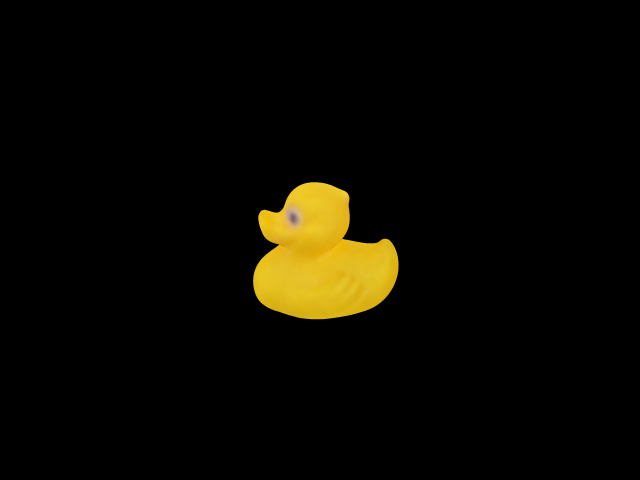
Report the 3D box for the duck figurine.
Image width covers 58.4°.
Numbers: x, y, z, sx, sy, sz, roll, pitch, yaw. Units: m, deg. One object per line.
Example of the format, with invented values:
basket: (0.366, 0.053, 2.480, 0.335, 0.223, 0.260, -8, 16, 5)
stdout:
duck figurine: (0.004, 0.001, 0.400, 0.104, 0.086, 0.077, 0, 32, 0)
